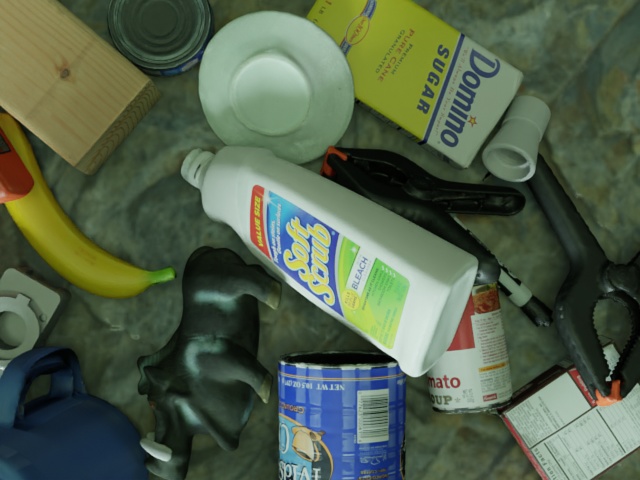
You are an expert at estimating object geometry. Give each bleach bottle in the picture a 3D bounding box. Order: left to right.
[{"bbox_3d":[-0.005,0.001,0.833,0.251,0.068,0.103,29,125,22],"label":"bleach bottle"}]

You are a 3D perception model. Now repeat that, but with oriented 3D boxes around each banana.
[{"bbox_3d":[-0.207,-0.015,0.866,0.198,0.037,0.069,43,89,1],"label":"banana"}]

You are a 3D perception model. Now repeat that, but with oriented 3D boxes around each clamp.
[{"bbox_3d":[0.080,-0.025,0.849,0.171,0.120,0.039,16,122,1],"label":"clamp"},{"bbox_3d":[0.230,0.027,0.865,0.164,0.036,0.210,15,73,1],"label":"clamp"}]

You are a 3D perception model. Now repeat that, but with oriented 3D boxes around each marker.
[{"bbox_3d":[0.149,0.028,0.889,0.121,0.020,0.020,44,88,-2],"label":"marker"}]

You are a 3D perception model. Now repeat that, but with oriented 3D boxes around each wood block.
[{"bbox_3d":[-0.236,-0.153,0.839,0.206,0.090,0.091,41,88,-2],"label":"wood block"}]

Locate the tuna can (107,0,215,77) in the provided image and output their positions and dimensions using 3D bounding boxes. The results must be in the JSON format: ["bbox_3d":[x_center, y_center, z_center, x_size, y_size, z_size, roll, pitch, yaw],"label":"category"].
[{"bbox_3d":[-0.129,-0.178,0.870,0.086,0.034,0.086,0,90,-2],"label":"tuna can"}]

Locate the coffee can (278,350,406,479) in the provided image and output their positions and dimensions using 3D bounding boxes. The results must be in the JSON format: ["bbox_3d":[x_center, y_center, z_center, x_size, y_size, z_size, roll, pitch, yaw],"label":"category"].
[{"bbox_3d":[0.018,0.162,0.844,0.103,0.103,0.140,0,90,-2],"label":"coffee can"}]

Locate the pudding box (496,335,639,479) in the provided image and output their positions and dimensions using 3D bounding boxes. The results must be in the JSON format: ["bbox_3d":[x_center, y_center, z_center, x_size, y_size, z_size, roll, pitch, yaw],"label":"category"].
[{"bbox_3d":[0.217,0.147,0.884,0.113,0.039,0.090,-34,91,0],"label":"pudding box"}]

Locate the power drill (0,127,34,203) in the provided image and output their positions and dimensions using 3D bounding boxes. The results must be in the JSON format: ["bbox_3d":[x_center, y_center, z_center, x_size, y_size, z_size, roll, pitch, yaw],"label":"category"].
[{"bbox_3d":[-0.321,-0.022,0.834,0.188,0.057,0.184,-30,98,12],"label":"power drill"}]

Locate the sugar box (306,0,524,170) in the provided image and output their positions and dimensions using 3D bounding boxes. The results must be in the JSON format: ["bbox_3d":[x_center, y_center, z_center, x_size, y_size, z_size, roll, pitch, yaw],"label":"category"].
[{"bbox_3d":[0.069,-0.142,0.872,0.176,0.048,0.093,32,91,0],"label":"sugar box"}]

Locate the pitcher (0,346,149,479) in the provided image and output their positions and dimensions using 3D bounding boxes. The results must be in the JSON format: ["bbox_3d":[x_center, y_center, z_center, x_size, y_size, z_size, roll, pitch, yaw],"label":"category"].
[{"bbox_3d":[-0.214,0.175,0.765,0.145,0.243,0.149,-43,85,1],"label":"pitcher"}]

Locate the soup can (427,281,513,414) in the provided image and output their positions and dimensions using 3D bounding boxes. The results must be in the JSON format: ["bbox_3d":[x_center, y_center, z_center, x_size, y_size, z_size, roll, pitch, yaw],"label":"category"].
[{"bbox_3d":[0.117,0.083,0.864,0.068,0.068,0.102,-8,91,-2],"label":"soup can"}]
